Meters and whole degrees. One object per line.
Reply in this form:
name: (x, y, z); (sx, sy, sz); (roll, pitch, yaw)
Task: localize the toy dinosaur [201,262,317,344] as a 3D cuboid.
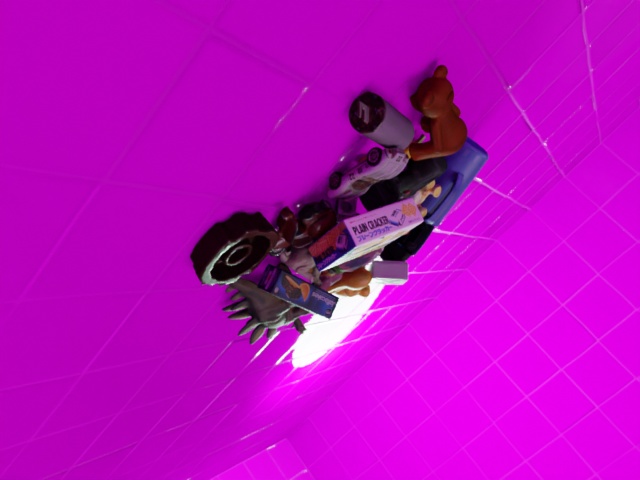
toy dinosaur: (-0.132, 0.160, 1.331); (0.198, 0.105, 0.470); (-38, 145, -4)

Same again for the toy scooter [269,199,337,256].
toy scooter: (-0.040, -0.038, 1.149); (0.184, 0.075, 0.135); (-27, 156, -19)

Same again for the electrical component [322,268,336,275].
electrical component: (0.010, 0.045, 1.372); (0.063, 0.094, 0.021); (-50, 178, 27)

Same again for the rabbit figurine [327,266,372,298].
rabbit figurine: (0.085, 0.109, 1.575); (0.162, 0.122, 0.173); (2, 174, -18)

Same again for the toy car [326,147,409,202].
toy car: (0.096, -0.136, 1.122); (0.073, 0.056, 0.202); (6, 156, -43)

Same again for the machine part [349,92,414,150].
machine part: (0.122, -0.225, 1.041); (0.079, 0.079, 0.243); (-47, 157, 17)

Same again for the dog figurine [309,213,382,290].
dog figurine: (0.051, 0.044, 1.423); (0.219, 0.108, 0.191); (-37, 160, 0)

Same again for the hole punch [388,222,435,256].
hole punch: (0.266, -0.019, 1.559); (0.142, 0.092, 0.116); (-58, 174, 4)

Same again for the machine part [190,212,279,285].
machine part: (-0.170, 0.018, 1.065); (0.179, 0.056, 0.179); (-32, 158, -15)

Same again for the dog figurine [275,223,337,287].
dog figurine: (-0.005, -0.005, 1.268); (0.190, 0.121, 0.172); (-56, 161, 0)

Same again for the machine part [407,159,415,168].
machine part: (0.276, -0.219, 1.366); (0.139, 0.039, 0.084); (-37, 154, -4)

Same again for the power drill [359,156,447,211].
power drill: (0.183, -0.123, 1.287); (0.207, 0.086, 0.232); (-16, 168, -47)

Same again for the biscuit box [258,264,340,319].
biscuit box: (-0.046, 0.123, 1.249); (0.202, 0.059, 0.063); (30, 81, -40)

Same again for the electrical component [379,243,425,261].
electrical component: (0.236, 0.011, 1.651); (0.134, 0.115, 0.058); (-42, 157, 2)

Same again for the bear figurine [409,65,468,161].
bear figurine: (0.232, -0.262, 1.128); (0.195, 0.132, 0.120); (42, 64, -45)

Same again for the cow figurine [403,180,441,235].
cow figurine: (0.235, -0.100, 1.415); (0.068, 0.098, 0.167); (27, 102, -42)
